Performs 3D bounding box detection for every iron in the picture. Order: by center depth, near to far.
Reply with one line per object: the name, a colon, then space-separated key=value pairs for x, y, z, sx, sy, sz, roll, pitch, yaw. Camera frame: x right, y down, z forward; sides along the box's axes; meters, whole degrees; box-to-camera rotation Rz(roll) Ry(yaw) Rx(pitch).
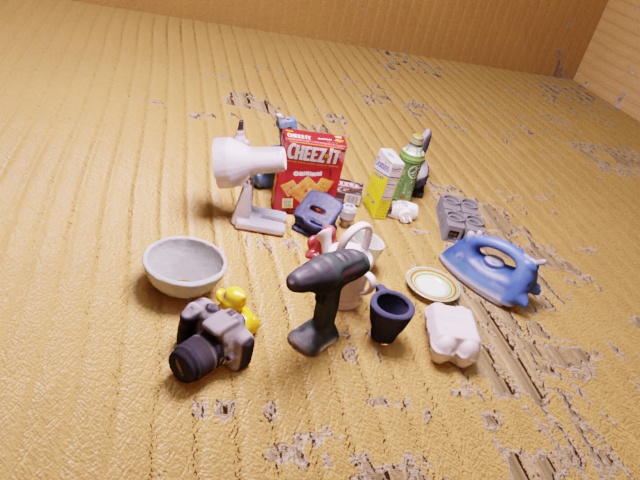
iron: x=0.416 y=0.050 z=1.388 sx=0.257 sy=0.141 sz=0.119 roll=32 pitch=37 yaw=26

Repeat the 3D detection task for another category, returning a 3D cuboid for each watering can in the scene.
watering can: x=0.055 y=0.042 z=1.215 sx=0.172 sy=0.194 sz=0.101 roll=25 pitch=34 yaw=17

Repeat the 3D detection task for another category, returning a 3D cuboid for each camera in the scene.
camera: x=-0.204 y=0.175 z=1.000 sx=0.142 sy=0.101 sz=0.137 roll=30 pitch=36 yaw=24

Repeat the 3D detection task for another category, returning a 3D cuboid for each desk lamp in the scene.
desk lamp: x=-0.167 y=-0.138 z=1.387 sx=0.203 sy=0.213 sz=0.118 roll=10 pitch=33 yaw=-6

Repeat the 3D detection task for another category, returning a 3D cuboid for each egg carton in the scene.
egg carton: x=0.270 y=0.193 z=1.181 sx=0.107 sy=0.069 sz=0.150 roll=10 pitch=33 yaw=-6

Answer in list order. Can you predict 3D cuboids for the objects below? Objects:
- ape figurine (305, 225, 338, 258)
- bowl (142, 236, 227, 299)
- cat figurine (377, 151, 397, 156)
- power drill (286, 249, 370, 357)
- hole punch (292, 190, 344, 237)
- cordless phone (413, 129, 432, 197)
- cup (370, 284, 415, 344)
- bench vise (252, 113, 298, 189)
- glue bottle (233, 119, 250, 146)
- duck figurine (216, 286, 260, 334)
ape figurine: x=0.012 y=0.005 z=1.350 sx=0.076 sy=0.092 sz=0.077 roll=-10 pitch=39 yaw=-32
bowl: x=-0.276 y=0.067 z=1.162 sx=0.167 sy=0.075 sz=0.167 roll=10 pitch=33 yaw=-6
cat figurine: x=0.206 y=-0.210 z=1.730 sx=0.067 sy=0.118 sz=0.127 roll=5 pitch=33 yaw=-14
power drill: x=0.004 y=0.111 z=1.076 sx=0.075 sy=0.208 sz=0.230 roll=31 pitch=36 yaw=25
hole punch: x=-0.004 y=-0.062 z=1.447 sx=0.108 sy=0.091 sz=0.101 roll=24 pitch=34 yaw=16
cordless phone: x=0.296 y=-0.238 z=1.744 sx=0.094 sy=0.185 sz=0.147 roll=12 pitch=32 yaw=-2
cup: x=0.131 y=0.155 z=1.164 sx=0.092 sy=0.095 sz=0.117 roll=-1 pitch=35 yaw=-22
bench vise: x=-0.082 y=-0.252 z=1.589 sx=0.208 sy=0.220 sz=0.121 roll=-21 pitch=46 yaw=-42
glue bottle: x=-0.225 y=-0.250 z=1.575 sx=0.078 sy=0.173 sz=0.037 roll=-14 pitch=42 yaw=-37
duck figurine: x=-0.161 y=0.131 z=1.096 sx=0.104 sy=0.086 sz=0.078 roll=25 pitch=34 yaw=18
